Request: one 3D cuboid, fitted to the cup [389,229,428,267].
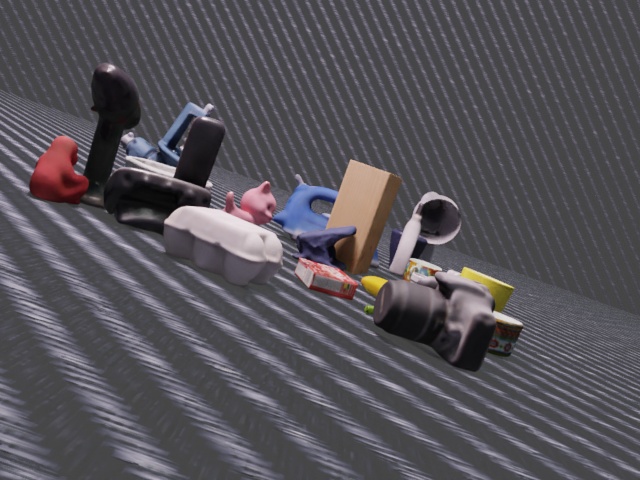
[{"bbox_3d":[0.209,0.029,1.414,0.091,0.095,0.118,21,7,12],"label":"cup"}]

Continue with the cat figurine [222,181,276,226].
[{"bbox_3d":[-0.126,-0.051,0.995,0.067,0.118,0.128,24,8,33],"label":"cat figurine"}]

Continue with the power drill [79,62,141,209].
[{"bbox_3d":[-0.331,-0.159,0.884,0.076,0.208,0.229,18,7,-13],"label":"power drill"}]

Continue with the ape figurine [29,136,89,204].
[{"bbox_3d":[-0.368,-0.101,0.810,0.077,0.092,0.076,22,7,20],"label":"ape figurine"}]

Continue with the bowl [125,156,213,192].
[{"bbox_3d":[-0.293,-0.099,1.083,0.167,0.075,0.167,19,7,-2],"label":"bowl"}]

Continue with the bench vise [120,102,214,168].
[{"bbox_3d":[-0.320,-0.202,1.214,0.207,0.220,0.121,18,7,-9],"label":"bench vise"}]

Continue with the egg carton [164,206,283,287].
[{"bbox_3d":[-0.123,0.006,0.742,0.150,0.069,0.107,22,7,21],"label":"egg carton"}]

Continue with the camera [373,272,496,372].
[{"bbox_3d":[0.139,0.084,0.728,0.137,0.101,0.143,18,7,-13],"label":"camera"}]

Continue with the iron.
[{"bbox_3d":[0.032,-0.043,1.282,0.258,0.141,0.118,19,7,-2],"label":"iron"}]

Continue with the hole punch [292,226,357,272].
[{"bbox_3d":[0.010,0.004,1.054,0.101,0.091,0.109,20,7,7],"label":"hole punch"}]

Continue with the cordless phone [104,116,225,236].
[{"bbox_3d":[-0.223,-0.103,0.842,0.148,0.185,0.093,15,8,-35],"label":"cordless phone"}]

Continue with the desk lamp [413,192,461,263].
[{"bbox_3d":[0.276,-0.021,1.502,0.118,0.213,0.203,19,7,-3],"label":"desk lamp"}]

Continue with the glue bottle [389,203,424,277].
[{"bbox_3d":[0.205,-0.003,1.317,0.037,0.173,0.078,20,7,6],"label":"glue bottle"}]
